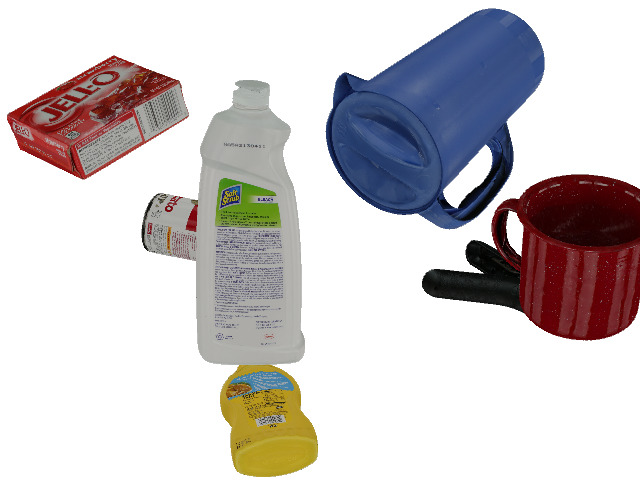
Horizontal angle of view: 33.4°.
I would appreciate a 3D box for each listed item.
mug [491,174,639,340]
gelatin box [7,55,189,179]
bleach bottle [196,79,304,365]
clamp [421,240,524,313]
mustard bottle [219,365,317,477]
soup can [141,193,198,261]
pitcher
[{"bbox_3d":[0.168,0.009,0.729,0.117,0.081,0.093,22,42,32],"label":"mug"},{"bbox_3d":[-0.141,-0.080,0.675,0.089,0.030,0.073,-36,42,-30],"label":"gelatin box"},{"bbox_3d":[-0.058,-0.015,0.940,0.102,0.251,0.068,0,22,-11],"label":"bleach bottle"},{"bbox_3d":[0.186,0.040,0.959,0.171,0.039,0.120,16,28,16],"label":"clamp"},{"bbox_3d":[-0.068,0.196,1.256,0.096,0.058,0.192,-9,29,-10],"label":"mustard bottle"},{"bbox_3d":[-0.135,-0.010,1.162,0.102,0.068,0.068,12,3,14],"label":"soup can"},{"bbox_3d":[0.132,-0.131,1.076,0.145,0.149,0.242,21,44,31],"label":"pitcher"}]
